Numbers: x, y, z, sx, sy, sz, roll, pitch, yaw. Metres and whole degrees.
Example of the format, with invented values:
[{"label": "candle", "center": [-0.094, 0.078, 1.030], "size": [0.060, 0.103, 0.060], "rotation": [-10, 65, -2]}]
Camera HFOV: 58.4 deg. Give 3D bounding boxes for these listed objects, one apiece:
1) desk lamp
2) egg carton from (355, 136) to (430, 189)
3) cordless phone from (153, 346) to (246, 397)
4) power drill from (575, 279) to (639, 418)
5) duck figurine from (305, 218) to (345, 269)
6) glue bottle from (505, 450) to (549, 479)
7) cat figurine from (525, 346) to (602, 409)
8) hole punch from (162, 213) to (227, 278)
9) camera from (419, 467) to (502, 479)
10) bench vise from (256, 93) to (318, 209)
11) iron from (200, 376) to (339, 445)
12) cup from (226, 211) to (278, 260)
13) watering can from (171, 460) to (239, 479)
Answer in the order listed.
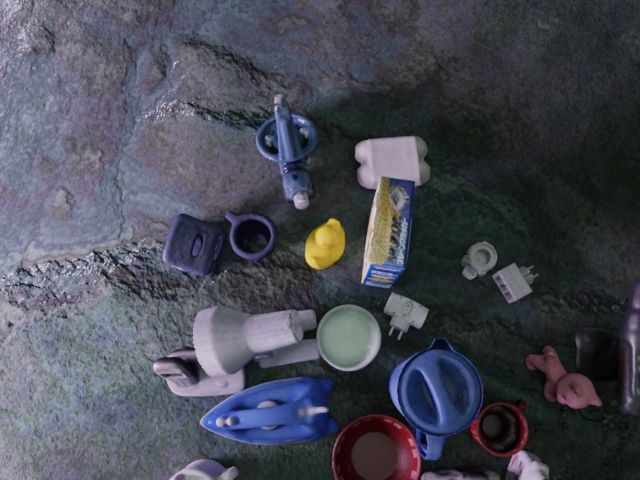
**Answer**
[{"label": "desk lamp", "center": [-0.104, 0.171, 1.020], "size": [0.203, 0.213, 0.118], "rotation": [-10, 77, -2]}, {"label": "egg carton", "center": [0.148, -0.157, 1.171], "size": [0.150, 0.069, 0.107], "rotation": [-6, 77, -1]}, {"label": "cordless phone", "center": [-0.212, 0.232, 1.020], "size": [0.147, 0.185, 0.094], "rotation": [-5, 77, -1]}, {"label": "power drill", "center": [0.534, 0.193, 1.018], "size": [0.075, 0.208, 0.230], "rotation": [3, 77, 1]}, {"label": "duck figurine", "center": [0.010, 0.004, 1.125], "size": [0.077, 0.086, 0.105], "rotation": [28, 78, 7]}, {"label": "glue bottle", "center": [0.366, 0.410, 0.985], "size": [0.037, 0.173, 0.078], "rotation": [19, 77, 5]}, {"label": "cat figurine", "center": [0.449, 0.256, 1.049], "size": [0.067, 0.118, 0.127], "rotation": [-29, 78, -6]}, {"label": "hole punch", "center": [-0.242, 0.011, 1.120], "size": [0.101, 0.091, 0.109], "rotation": [15, 77, 4]}, {"label": "camera", "center": [0.251, 0.477, 1.006], "size": [0.143, 0.101, 0.137], "rotation": [-3, 77, 0]}, {"label": "bench vise", "center": [-0.046, -0.175, 1.098], "size": [0.121, 0.220, 0.207], "rotation": [-30, 78, -7]}, {"label": "iron", "center": [-0.098, 0.315, 1.023], "size": [0.258, 0.141, 0.118], "rotation": [-8, 77, -2]}, {"label": "cup", "center": [-0.135, -0.007, 1.122], "size": [0.117, 0.095, 0.092], "rotation": [40, 80, 9]}, {"label": "watering can", "center": [-0.219, 0.442, 0.966], "size": [0.101, 0.194, 0.173], "rotation": [36, 79, 8]}]
